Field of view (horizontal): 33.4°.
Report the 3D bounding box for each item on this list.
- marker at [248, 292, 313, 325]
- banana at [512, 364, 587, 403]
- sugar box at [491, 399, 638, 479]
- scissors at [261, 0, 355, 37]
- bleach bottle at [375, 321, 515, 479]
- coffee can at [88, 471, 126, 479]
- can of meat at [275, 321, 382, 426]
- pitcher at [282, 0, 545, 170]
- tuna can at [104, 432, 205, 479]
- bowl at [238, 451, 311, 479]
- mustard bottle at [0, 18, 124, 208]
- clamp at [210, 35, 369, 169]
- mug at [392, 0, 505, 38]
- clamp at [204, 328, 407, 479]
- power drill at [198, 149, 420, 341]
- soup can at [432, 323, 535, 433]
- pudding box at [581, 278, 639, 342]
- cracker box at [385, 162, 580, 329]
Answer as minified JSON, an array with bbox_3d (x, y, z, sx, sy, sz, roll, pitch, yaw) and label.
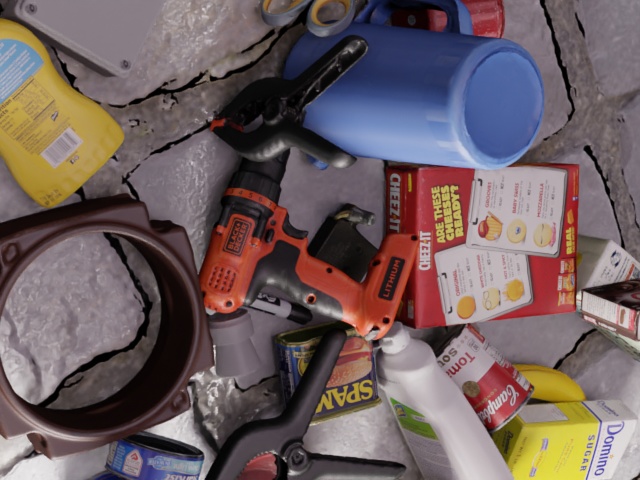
[{"bbox_3d":[-0.058,0.060,1.035,0.121,0.020,0.020,20,86,-30],"label":"marker"},{"bbox_3d":[0.230,0.171,1.207,0.197,0.037,0.070,-1,122,-27],"label":"banana"},{"bbox_3d":[0.274,0.233,1.216,0.176,0.048,0.093,2,118,-27],"label":"sugar box"},{"bbox_3d":[0.032,-0.258,1.017,0.201,0.096,0.016,-40,150,-18],"label":"scissors"},{"bbox_3d":[0.126,0.191,1.103,0.068,0.103,0.250,-42,119,-30],"label":"bleach bottle"},{"bbox_3d":[-0.158,0.270,0.933,0.102,0.141,0.103,-4,98,-30],"label":"coffee can"},{"bbox_3d":[0.007,0.129,1.060,0.101,0.058,0.084,-11,99,-29],"label":"can of meat"},{"bbox_3d":[0.085,-0.140,0.962,0.144,0.243,0.149,-27,114,-28],"label":"pitcher"},{"bbox_3d":[-0.148,0.199,0.962,0.086,0.086,0.034,17,86,-30],"label":"tuna can"},{"bbox_3d":[-0.056,0.274,1.042,0.161,0.055,0.162,-4,98,-29],"label":"bowl"},{"bbox_3d":[-0.258,-0.123,0.875,0.096,0.058,0.191,-44,115,-4],"label":"mustard bottle"},{"bbox_3d":[-0.025,-0.121,0.949,0.039,0.172,0.120,33,68,-47],"label":"clamp"},{"bbox_3d":[0.129,-0.210,1.063,0.081,0.093,0.117,-12,75,-23],"label":"mug"},{"bbox_3d":[-0.019,0.205,0.997,0.209,0.036,0.164,-36,105,-21],"label":"clamp"},{"bbox_3d":[-0.007,0.001,0.995,0.187,0.057,0.184,19,76,0],"label":"power drill"},{"bbox_3d":[0.166,0.143,1.125,0.102,0.069,0.068,45,72,1],"label":"soup can"},{"bbox_3d":[0.350,0.071,1.138,0.113,0.090,0.039,-11,106,-25],"label":"pudding box"},{"bbox_3d":[0.173,0.000,1.130,0.213,0.072,0.164,-3,97,-28],"label":"cracker box"}]
